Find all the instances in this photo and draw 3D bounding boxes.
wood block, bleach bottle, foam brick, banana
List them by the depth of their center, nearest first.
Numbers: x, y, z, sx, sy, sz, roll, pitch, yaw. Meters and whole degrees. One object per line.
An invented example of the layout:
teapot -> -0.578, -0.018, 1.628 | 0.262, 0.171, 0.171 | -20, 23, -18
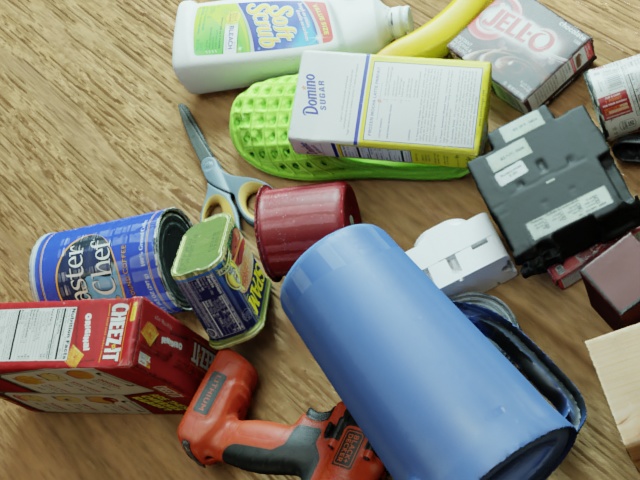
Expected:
wood block -> 0.319, 0.094, 0.799 | 0.206, 0.090, 0.091 | -22, 60, 13
foam brick -> 0.250, 0.042, 0.861 | 0.051, 0.078, 0.053 | -38, 59, 1
banana -> 0.132, -0.232, 1.056 | 0.069, 0.037, 0.198 | 35, 88, -2
bleach bottle -> -0.027, -0.217, 1.115 | 0.251, 0.068, 0.102 | -6, 64, 18

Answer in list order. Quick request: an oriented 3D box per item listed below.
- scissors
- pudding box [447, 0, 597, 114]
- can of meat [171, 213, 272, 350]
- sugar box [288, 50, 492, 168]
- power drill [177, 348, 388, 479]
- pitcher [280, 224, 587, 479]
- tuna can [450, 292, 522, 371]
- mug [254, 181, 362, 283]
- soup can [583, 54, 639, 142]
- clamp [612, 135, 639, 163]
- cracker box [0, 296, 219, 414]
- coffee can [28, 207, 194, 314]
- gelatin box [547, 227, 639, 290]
scissors -> -0.094, -0.075, 1.102 | 0.096, 0.016, 0.202 | -18, 61, 13
pudding box -> 0.191, -0.180, 1.015 | 0.090, 0.039, 0.114 | -44, 57, -1
can of meat -> -0.091, 0.036, 0.983 | 0.057, 0.084, 0.102 | -20, 27, 15
sugar box -> 0.065, -0.120, 0.980 | 0.176, 0.048, 0.093 | 6, 75, 14
power drill -> -0.017, 0.151, 0.929 | 0.188, 0.057, 0.184 | 11, 57, 30
pitcher -> 0.082, 0.100, 0.837 | 0.145, 0.149, 0.243 | -45, 60, 11
tuna can -> 0.132, 0.090, 0.915 | 0.086, 0.033, 0.086 | -9, 63, 19
mug -> -0.007, 0.001, 0.993 | 0.081, 0.093, 0.117 | -7, 94, 15
soup can -> 0.290, -0.133, 0.933 | 0.102, 0.068, 0.068 | -18, 60, 15
clamp -> 0.338, -0.057, 0.882 | 0.171, 0.039, 0.120 | -13, 52, 14
cracker box -> -0.218, 0.109, 0.980 | 0.214, 0.164, 0.072 | -4, 67, 22
coffee can -> -0.197, 0.031, 1.044 | 0.140, 0.102, 0.103 | -11, 62, 18
gelatin box -> 0.225, -0.010, 0.924 | 0.089, 0.030, 0.073 | -31, 58, 6
